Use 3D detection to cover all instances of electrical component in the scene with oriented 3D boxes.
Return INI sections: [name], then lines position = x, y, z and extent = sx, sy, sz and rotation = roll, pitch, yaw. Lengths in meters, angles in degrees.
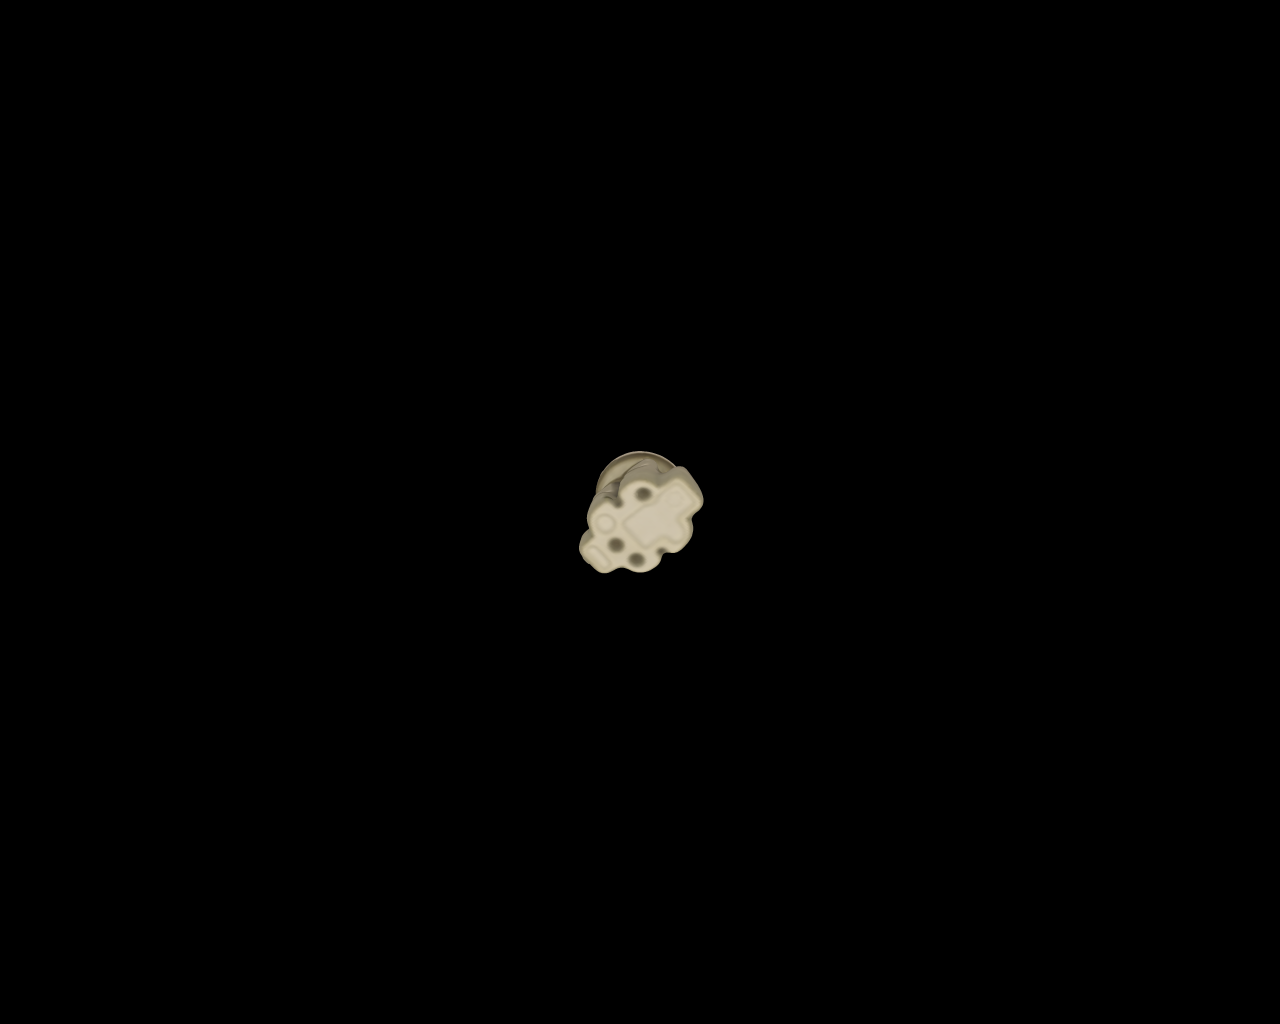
[electrical component]
position = 0.001, -0.003, 0.650
extent = 0.078, 0.058, 0.057
rotation = -36, 19, 15
